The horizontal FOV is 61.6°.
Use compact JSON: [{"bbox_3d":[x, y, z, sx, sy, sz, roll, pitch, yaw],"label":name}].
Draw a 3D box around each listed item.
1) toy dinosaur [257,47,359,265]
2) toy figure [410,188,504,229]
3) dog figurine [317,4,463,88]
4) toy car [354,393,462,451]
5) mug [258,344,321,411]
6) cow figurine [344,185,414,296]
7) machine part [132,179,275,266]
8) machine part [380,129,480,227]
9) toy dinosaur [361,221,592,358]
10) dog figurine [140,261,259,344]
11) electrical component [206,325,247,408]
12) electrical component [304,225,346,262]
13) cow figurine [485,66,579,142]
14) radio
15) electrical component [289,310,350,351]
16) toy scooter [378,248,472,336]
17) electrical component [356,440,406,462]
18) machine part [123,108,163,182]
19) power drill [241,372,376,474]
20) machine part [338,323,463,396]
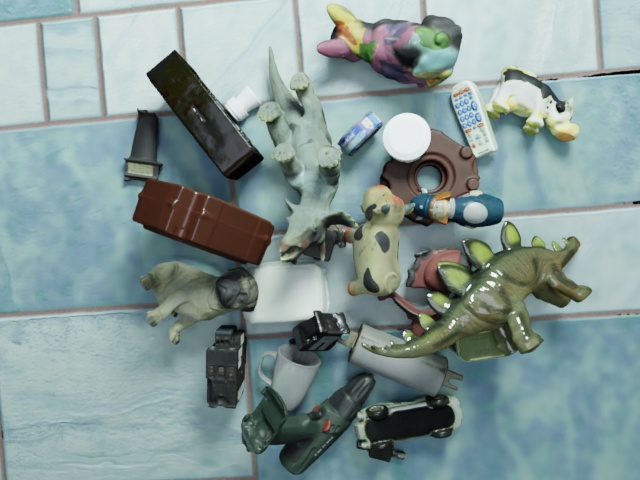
[{"bbox_3d":[-0.024,-0.149,0.943,0.131,0.192,0.405,-11,57,3],"label":"toy dinosaur"},{"bbox_3d":[0.233,-0.055,0.923,0.155,0.057,0.064,4,80,2],"label":"toy figure"},{"bbox_3d":[0.110,-0.339,0.925,0.219,0.192,0.108,11,99,-12],"label":"dog figurine"},{"bbox_3d":[0.162,0.329,0.981,0.202,0.056,0.073,-8,90,-8],"label":"toy car"},{"bbox_3d":[-0.063,0.256,0.994,0.110,0.081,0.107,15,101,-1],"label":"mug"},{"bbox_3d":[0.103,0.001,0.937,0.085,0.127,0.194,0,87,-34],"label":"cow figurine"},{"bbox_3d":[-0.199,-0.027,0.917,0.202,0.201,0.087,12,81,47],"label":"machine part"},{"bbox_3d":[0.199,-0.113,0.979,0.179,0.056,0.179,0,92,5],"label":"machine part"},{"bbox_3d":[0.282,0.093,0.884,0.471,0.105,0.198,-31,76,-27],"label":"toy dinosaur"},{"bbox_3d":[-0.209,0.078,0.974,0.191,0.121,0.172,-25,61,3],"label":"dog figurine"},{"bbox_3d":[-0.170,0.225,0.982,0.058,0.115,0.134,1,91,-1],"label":"electrical component"},{"bbox_3d":[-0.001,-0.002,1.000,0.102,0.045,0.078,22,91,3],"label":"electrical component"},{"bbox_3d":[0.391,-0.241,0.960,0.167,0.068,0.098,24,87,3],"label":"cow figurine"},{"bbox_3d":[-0.199,-0.215,0.964,0.073,0.131,0.229,-37,89,4],"label":"radio"},{"bbox_3d":[-0.011,0.174,0.973,0.119,0.075,0.048,-43,51,33],"label":"electrical component"},{"bbox_3d":[0.185,0.089,0.978,0.135,0.075,0.183,22,97,6],"label":"toy scooter"},{"bbox_3d":[0.118,0.380,1.013,0.094,0.021,0.063,14,92,4],"label":"electrical component"},{"bbox_3d":[-0.334,-0.178,1.022,0.084,0.039,0.138,5,94,12],"label":"machine part"},{"bbox_3d":[-0.025,0.310,0.949,0.232,0.207,0.086,-54,52,10],"label":"power drill"},{"bbox_3d":[0.141,0.219,0.980,0.243,0.079,0.079,21,93,2],"label":"machine part"}]
